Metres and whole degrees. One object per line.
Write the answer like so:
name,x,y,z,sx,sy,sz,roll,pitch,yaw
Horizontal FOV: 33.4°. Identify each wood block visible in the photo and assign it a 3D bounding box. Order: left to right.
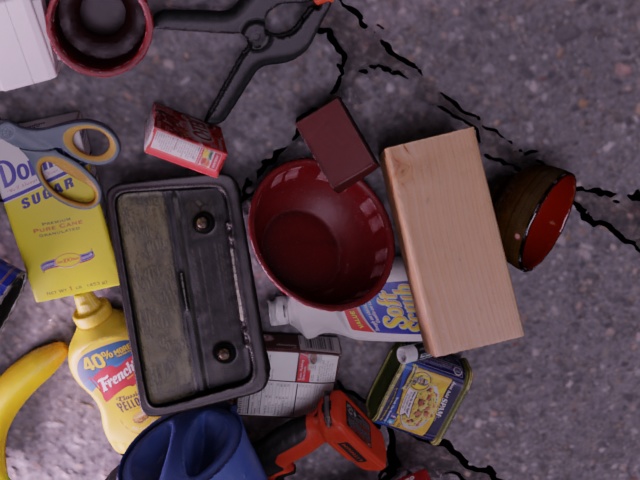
wood block,0.127,0.003,1.056,0.091,0.090,0.206,-14,89,-1

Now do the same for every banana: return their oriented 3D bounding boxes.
banana,-0.334,0.187,1.154,0.069,0.037,0.198,11,115,-32

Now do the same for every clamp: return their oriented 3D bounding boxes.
clamp,-0.072,-0.201,1.010,0.171,0.039,0.120,-37,119,3

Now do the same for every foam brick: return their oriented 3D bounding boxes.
foam brick,0.018,-0.093,1.047,0.051,0.053,0.078,-30,86,5

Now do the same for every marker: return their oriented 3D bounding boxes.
marker,0.137,0.114,1.165,0.120,0.020,0.020,-10,118,-32

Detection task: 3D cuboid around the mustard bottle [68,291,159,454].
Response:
mustard bottle,-0.211,0.133,1.131,0.096,0.058,0.191,-20,115,5

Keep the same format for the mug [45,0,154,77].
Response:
mug,-0.206,-0.210,0.964,0.117,0.081,0.093,38,104,-21

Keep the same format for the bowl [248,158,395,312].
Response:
bowl,-0.007,0.001,1.073,0.162,0.162,0.055,25,151,-17

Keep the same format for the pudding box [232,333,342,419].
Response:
pudding box,-0.037,0.150,1.173,0.113,0.039,0.090,5,116,-7

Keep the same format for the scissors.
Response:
scissors,-0.270,-0.110,0.991,0.096,0.016,0.201,-42,110,9

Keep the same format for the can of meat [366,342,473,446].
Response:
can of meat,0.109,0.169,1.191,0.084,0.057,0.102,20,109,-13

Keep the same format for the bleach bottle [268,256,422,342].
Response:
bleach bottle,0.071,0.069,1.139,0.250,0.068,0.102,-7,112,-2

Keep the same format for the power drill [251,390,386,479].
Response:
power drill,-0.024,0.251,1.185,0.188,0.057,0.184,-27,128,19

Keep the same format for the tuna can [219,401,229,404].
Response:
tuna can,-0.120,0.160,1.140,0.033,0.086,0.086,-15,115,-3

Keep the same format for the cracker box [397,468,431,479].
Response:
cracker box,0.084,0.373,1.241,0.164,0.072,0.213,-22,133,3

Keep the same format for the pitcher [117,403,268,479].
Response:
pitcher,-0.101,0.301,1.080,0.149,0.145,0.243,-26,118,-4

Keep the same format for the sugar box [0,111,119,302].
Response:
sugar box,-0.260,-0.031,1.058,0.093,0.048,0.176,-13,116,-1

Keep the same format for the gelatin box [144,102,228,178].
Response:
gelatin box,-0.129,-0.097,1.021,0.073,0.089,0.030,20,108,-16

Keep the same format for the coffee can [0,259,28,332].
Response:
coffee can,-0.370,0.042,1.029,0.140,0.102,0.103,29,108,-4
